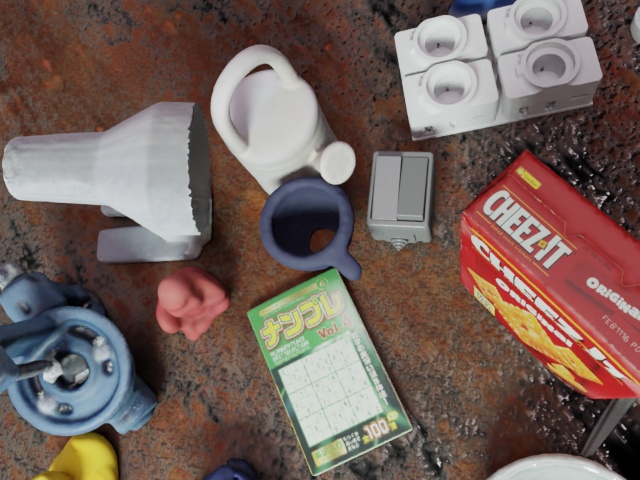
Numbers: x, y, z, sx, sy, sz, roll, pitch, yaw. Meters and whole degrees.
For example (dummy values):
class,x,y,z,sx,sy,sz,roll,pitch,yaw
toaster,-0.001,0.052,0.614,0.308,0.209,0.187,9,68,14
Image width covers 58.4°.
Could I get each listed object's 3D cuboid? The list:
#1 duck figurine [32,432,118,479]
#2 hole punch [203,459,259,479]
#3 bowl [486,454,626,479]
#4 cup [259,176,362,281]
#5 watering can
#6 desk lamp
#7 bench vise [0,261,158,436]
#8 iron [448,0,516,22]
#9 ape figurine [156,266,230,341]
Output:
class,x,y,z,sx,sy,sz,roll,pitch,yaw
duck figurine,-0.254,0.245,0.567,0.077,0.086,0.104,8,77,16
hole punch,-0.092,0.268,0.519,0.101,0.091,0.108,-39,70,1
bowl,0.193,0.258,0.462,0.167,0.075,0.167,-4,74,13
cup,0.005,0.002,0.568,0.092,0.095,0.117,-44,70,-1
watering can,-0.039,-0.112,0.558,0.172,0.194,0.101,14,78,17
desk lamp,-0.180,-0.046,0.563,0.203,0.214,0.118,-5,74,12
bench vise,-0.273,0.104,0.540,0.207,0.220,0.121,27,82,19
iron,0.243,-0.329,0.578,0.258,0.142,0.118,-31,70,4
ape figurine,-0.137,0.060,0.588,0.077,0.092,0.076,-8,73,11
